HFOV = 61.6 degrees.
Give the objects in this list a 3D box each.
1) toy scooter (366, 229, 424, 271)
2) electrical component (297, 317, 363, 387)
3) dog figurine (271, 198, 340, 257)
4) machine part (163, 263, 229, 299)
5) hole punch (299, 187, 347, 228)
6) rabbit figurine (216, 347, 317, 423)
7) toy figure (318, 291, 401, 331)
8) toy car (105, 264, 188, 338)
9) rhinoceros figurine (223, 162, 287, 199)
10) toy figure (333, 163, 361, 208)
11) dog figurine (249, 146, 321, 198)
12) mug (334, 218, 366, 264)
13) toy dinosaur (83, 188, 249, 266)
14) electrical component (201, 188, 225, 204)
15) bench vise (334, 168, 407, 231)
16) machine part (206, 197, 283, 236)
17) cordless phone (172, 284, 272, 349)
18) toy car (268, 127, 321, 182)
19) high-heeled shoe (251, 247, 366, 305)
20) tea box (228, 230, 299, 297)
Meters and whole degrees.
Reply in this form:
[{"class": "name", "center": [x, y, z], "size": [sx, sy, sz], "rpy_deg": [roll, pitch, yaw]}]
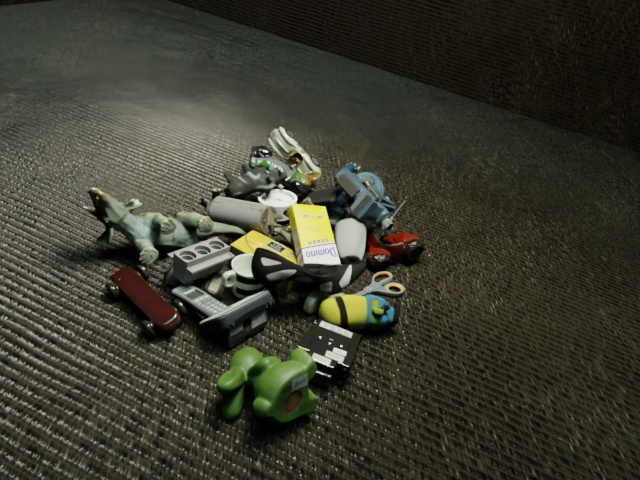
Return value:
[{"class": "toy scooter", "center": [0.181, 0.014, 1.448], "size": [0.184, 0.075, 0.135], "rpy_deg": [-16, 42, -31]}, {"class": "electrical component", "center": [0.012, 0.227, 1.075], "size": [0.115, 0.058, 0.134], "rpy_deg": [19, 33, 12]}, {"class": "dog figurine", "center": [-0.005, -0.001, 1.395], "size": [0.191, 0.121, 0.172], "rpy_deg": [43, 44, 16]}, {"class": "machine part", "center": [-0.276, 0.091, 1.193], "size": [0.139, 0.039, 0.084], "rpy_deg": [13, 41, -5]}, {"class": "hole punch", "center": [0.013, -0.092, 1.549], "size": [0.116, 0.092, 0.142], "rpy_deg": [-4, 28, 26]}, {"class": "rabbit figurine", "center": [-0.109, 0.258, 0.963], "size": [0.159, 0.121, 0.170], "rpy_deg": [-26, 32, -36]}, {"class": "toy figure", "center": [0.086, 0.161, 1.182], "size": [0.180, 0.082, 0.089], "rpy_deg": [10, 32, -10]}, {"class": "toy car", "center": [-0.357, 0.123, 1.099], "size": [0.202, 0.053, 0.089], "rpy_deg": [33, 58, 29]}, {"class": "rhinoceros figurine", "center": [-0.177, -0.164, 1.480], "size": [0.190, 0.073, 0.112], "rpy_deg": [-24, 40, -38]}, {"class": "toy figure", "center": [0.072, -0.167, 1.603], "size": [0.058, 0.154, 0.064], "rpy_deg": [23, 35, 8]}, {"class": "dog figurine", "center": [-0.111, -0.198, 1.632], "size": [0.219, 0.108, 0.192], "rpy_deg": [12, 29, -11]}, {"class": "mug", "center": [0.068, 0.011, 1.401], "size": [0.110, 0.080, 0.107], "rpy_deg": [-13, 54, 18]}, {"class": "toy dinosaur", "center": [-0.356, -0.025, 1.258], "size": [0.192, 0.131, 0.404], "rpy_deg": [26, 11, 37]}, {"class": "electrical component", "center": [-0.269, -0.105, 1.482], "size": [0.102, 0.045, 0.078], "rpy_deg": [35, 37, 30]}, {"class": "bench vise", "center": [0.151, -0.107, 1.490], "size": [0.224, 0.128, 0.240], "rpy_deg": [37, 15, 29]}, {"class": "machine part", "center": [-0.198, -0.062, 1.374], "size": [0.244, 0.079, 0.079], "rpy_deg": [11, 28, 28]}, {"class": "cordless phone", "center": [-0.208, 0.130, 1.123], "size": [0.184, 0.088, 0.146], "rpy_deg": [26, 34, 32]}, {"class": "toy car", "center": [-0.079, -0.263, 1.674], "size": [0.201, 0.073, 0.056], "rpy_deg": [47, 33, -9]}, {"class": "high-heeled shoe", "center": [-0.024, 0.049, 1.160], "size": [0.249, 0.145, 0.086], "rpy_deg": [-20, 23, -17]}, {"class": "tea box", "center": [-0.123, 0.053, 1.278], "size": [0.170, 0.068, 0.098], "rpy_deg": [25, 35, 18]}]
